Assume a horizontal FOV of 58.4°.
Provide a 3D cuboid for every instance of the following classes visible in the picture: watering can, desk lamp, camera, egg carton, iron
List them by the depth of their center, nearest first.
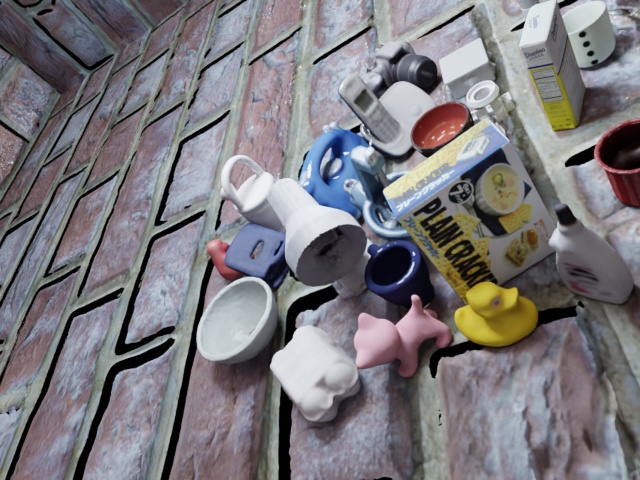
[{"bbox_3d":[-0.007,0.197,0.857,0.107,0.070,0.149,-48,37,-5],"label":"egg carton"},{"bbox_3d":[0.008,0.003,0.907,0.118,0.214,0.202,-41,37,4],"label":"desk lamp"},{"bbox_3d":[0.024,-0.139,1.087,0.118,0.142,0.258,-9,50,38],"label":"iron"},{"bbox_3d":[-0.128,-0.084,1.132,0.172,0.195,0.101,-17,45,32],"label":"watering can"},{"bbox_3d":[0.164,-0.348,1.189,0.143,0.101,0.136,-48,37,-5],"label":"camera"}]

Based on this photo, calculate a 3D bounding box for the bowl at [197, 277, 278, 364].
[{"bbox_3d":[-0.133,0.153,1.011,0.167,0.075,0.167,-25,41,24],"label":"bowl"}]

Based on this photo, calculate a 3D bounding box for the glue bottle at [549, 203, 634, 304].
[{"bbox_3d":[0.301,0.012,0.660,0.077,0.174,0.037,11,63,47],"label":"glue bottle"}]

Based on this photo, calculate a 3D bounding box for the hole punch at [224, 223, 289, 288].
[{"bbox_3d":[-0.112,0.026,1.098,0.100,0.091,0.109,4,58,44],"label":"hole punch"}]

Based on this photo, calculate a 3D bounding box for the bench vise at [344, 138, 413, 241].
[{"bbox_3d":[0.088,-0.068,0.895,0.206,0.220,0.121,3,58,44],"label":"bench vise"}]

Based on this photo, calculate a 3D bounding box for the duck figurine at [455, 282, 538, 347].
[{"bbox_3d":[0.218,0.088,0.739,0.104,0.086,0.077,-15,46,33],"label":"duck figurine"}]

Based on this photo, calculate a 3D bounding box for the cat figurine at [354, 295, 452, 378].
[{"bbox_3d":[0.101,0.129,0.782,0.128,0.118,0.067,-44,37,1],"label":"cat figurine"}]

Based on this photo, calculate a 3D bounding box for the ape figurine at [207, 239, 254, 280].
[{"bbox_3d":[-0.191,0.032,1.165,0.077,0.092,0.076,12,64,48],"label":"ape figurine"}]

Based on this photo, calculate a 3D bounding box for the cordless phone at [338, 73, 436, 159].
[{"bbox_3d":[0.123,-0.258,1.072,0.093,0.186,0.148,20,70,50],"label":"cordless phone"}]

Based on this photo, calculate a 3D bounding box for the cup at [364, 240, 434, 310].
[{"bbox_3d":[0.119,0.056,0.853,0.092,0.095,0.117,-45,37,-1],"label":"cup"}]
